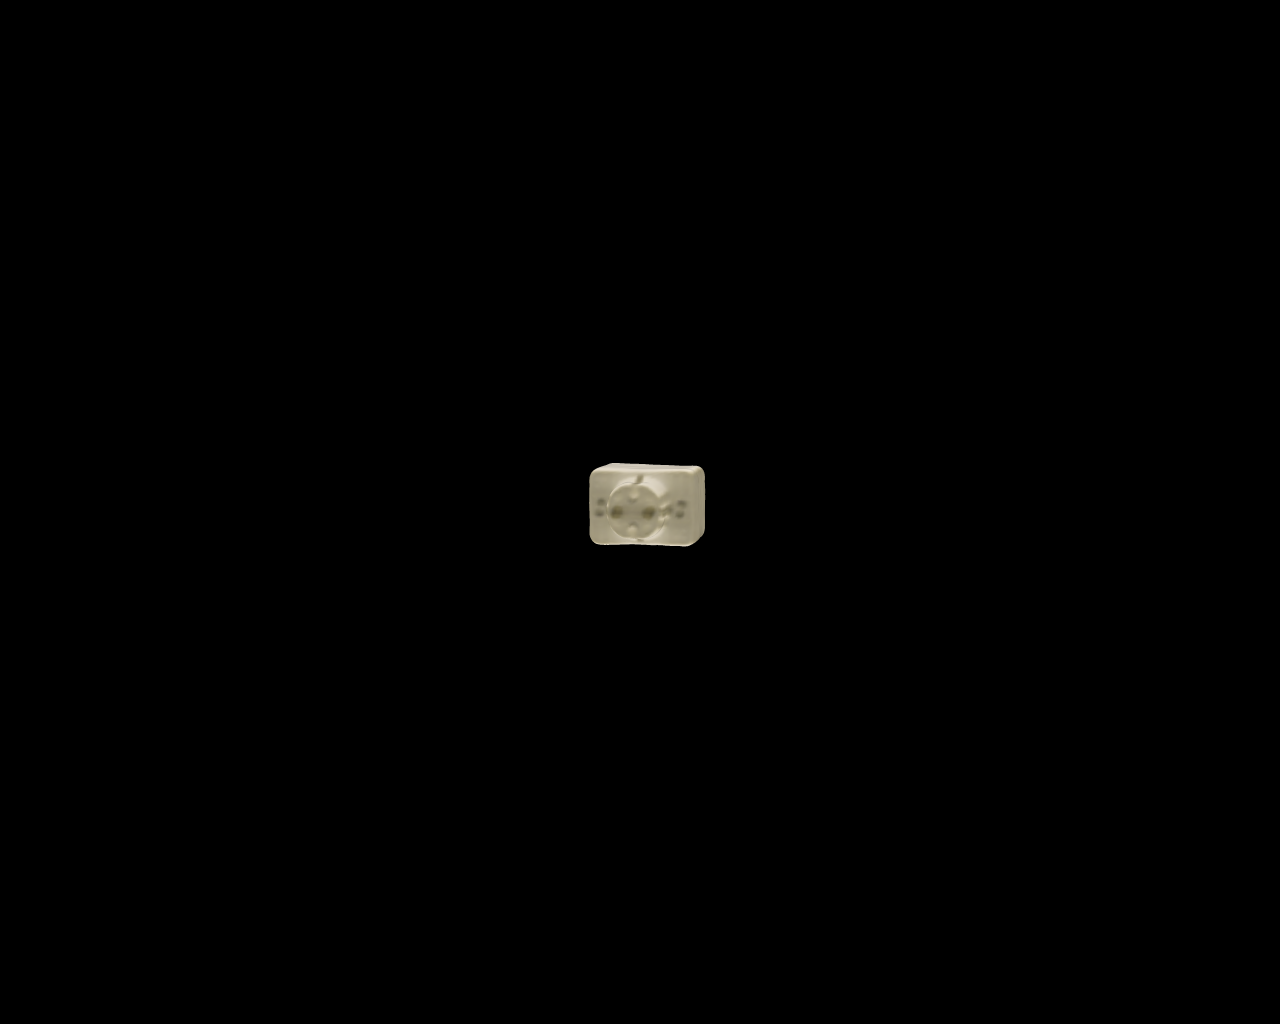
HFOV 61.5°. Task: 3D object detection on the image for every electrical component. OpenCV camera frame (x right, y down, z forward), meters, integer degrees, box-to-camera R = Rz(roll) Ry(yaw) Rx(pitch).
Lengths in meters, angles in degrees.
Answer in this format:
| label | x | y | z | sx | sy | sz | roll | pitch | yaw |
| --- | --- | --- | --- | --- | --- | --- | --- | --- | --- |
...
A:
| label | x | y | z | sx | sy | sz | roll | pitch | yaw |
| --- | --- | --- | --- | --- | --- | --- | --- | --- | --- |
| electrical component | 0.001 | -0.003 | 0.650 | 0.066 | 0.047 | 0.077 | 2 | 8 | 14 |
